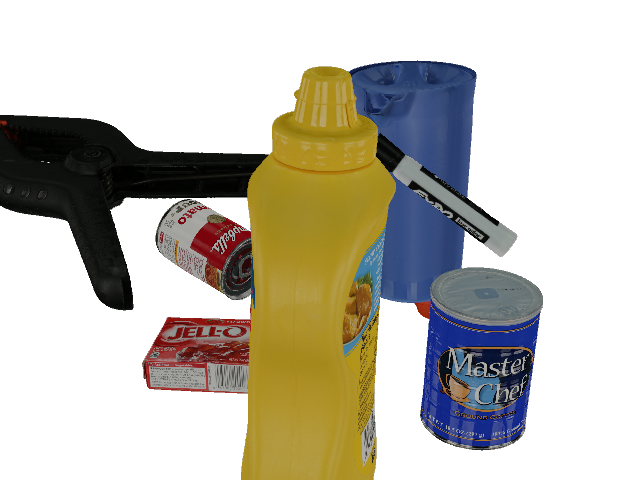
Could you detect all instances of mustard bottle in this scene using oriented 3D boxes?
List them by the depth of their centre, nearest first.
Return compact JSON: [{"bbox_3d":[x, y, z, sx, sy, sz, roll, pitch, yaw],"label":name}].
[{"bbox_3d":[-0.001,0.024,0.440,0.058,0.192,0.096,8,25,11],"label":"mustard bottle"}]

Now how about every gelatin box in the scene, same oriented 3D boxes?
[{"bbox_3d":[-0.088,0.089,0.844,0.089,0.030,0.073,2,23,8],"label":"gelatin box"}]

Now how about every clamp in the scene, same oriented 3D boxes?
[{"bbox_3d":[-0.123,-0.038,0.638,0.210,0.036,0.164,26,39,34],"label":"clamp"}]

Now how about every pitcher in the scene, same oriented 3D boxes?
[{"bbox_3d":[0.101,-0.066,1.132,0.149,0.243,0.145,-8,23,-13],"label":"pitcher"}]

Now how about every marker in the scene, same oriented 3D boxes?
[{"bbox_3d":[0.078,-0.032,0.715,0.121,0.020,0.020,37,0,1],"label":"marker"}]

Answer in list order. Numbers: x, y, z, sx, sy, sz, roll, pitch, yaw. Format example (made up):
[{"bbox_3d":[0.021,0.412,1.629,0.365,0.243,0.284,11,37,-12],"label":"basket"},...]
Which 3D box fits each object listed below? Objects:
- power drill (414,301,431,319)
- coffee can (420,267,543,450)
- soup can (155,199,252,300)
[{"bbox_3d":[0.049,0.060,1.242,0.187,0.057,0.184,-1,28,3],"label":"power drill"},{"bbox_3d":[0.150,0.110,1.005,0.103,0.140,0.103,1,25,-1],"label":"coffee can"},{"bbox_3d":[-0.107,0.008,1.068,0.102,0.068,0.068,29,17,34],"label":"soup can"}]
